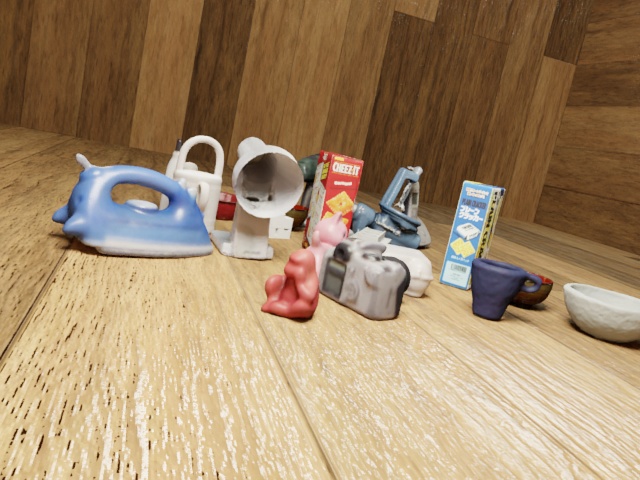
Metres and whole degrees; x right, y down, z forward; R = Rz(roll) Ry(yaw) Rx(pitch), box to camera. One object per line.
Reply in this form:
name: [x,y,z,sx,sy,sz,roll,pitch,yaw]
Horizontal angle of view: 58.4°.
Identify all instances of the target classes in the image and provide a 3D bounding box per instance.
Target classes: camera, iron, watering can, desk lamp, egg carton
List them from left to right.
iron: [-0.281,-0.052,0.924,0.259,0.141,0.118,4,12,-37]
watering can: [-0.257,-0.118,1.176,0.172,0.194,0.101,20,13,40]
desk lamp: [-0.121,-0.075,1.033,0.118,0.213,0.202,7,11,-24]
camera: [0.089,0.053,0.894,0.137,0.101,0.142,4,12,-38]
egg carton: [0.146,0.053,1.057,0.107,0.069,0.150,11,10,-4]

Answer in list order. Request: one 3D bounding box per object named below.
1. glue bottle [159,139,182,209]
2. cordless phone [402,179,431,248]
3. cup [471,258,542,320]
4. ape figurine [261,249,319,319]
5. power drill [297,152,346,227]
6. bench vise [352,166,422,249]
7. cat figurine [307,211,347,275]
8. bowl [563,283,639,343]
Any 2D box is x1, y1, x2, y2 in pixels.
glue bottle: [-0.324,-0.139,1.272,0.037,0.173,0.078,10,10,-10]
cordless phone: [0.261,-0.073,1.571,0.093,0.185,0.148,17,11,29]
cup: [0.306,0.089,0.967,0.117,0.095,0.092,14,10,12]
ape figurine: [-0.030,0.056,0.757,0.076,0.092,0.077,5,12,-34]
power drill: [-0.007,-0.139,1.557,0.075,0.208,0.230,17,11,28]
bench vise: [0.175,-0.085,1.433,0.208,0.220,0.121,6,11,-32]
cat figurine: [0.009,0.004,1.028,0.067,0.118,0.128,15,10,20]
bowl: [0.507,0.135,1.007,0.167,0.075,0.167,12,10,-2]
